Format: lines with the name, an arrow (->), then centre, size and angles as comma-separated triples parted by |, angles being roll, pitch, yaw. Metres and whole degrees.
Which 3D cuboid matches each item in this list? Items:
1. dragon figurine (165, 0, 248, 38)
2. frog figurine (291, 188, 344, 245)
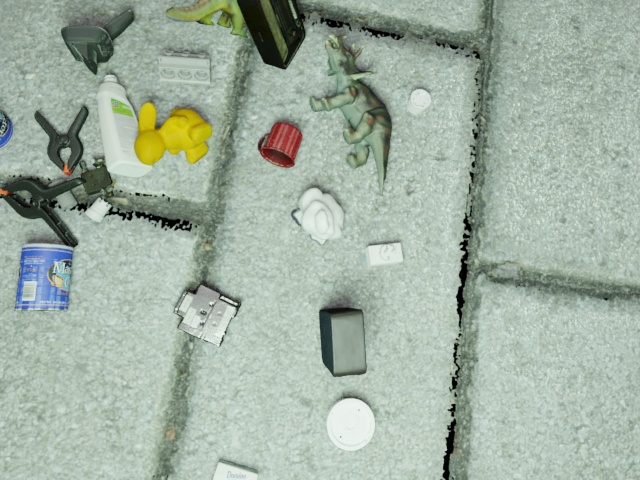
dragon figurine -> -0.195, -0.619, 1.246 | 0.123, 0.415, 0.239 | 31, 115, 13
frog figurine -> 0.004, -0.061, 1.214 | 0.123, 0.158, 0.138 | -23, 83, -14
